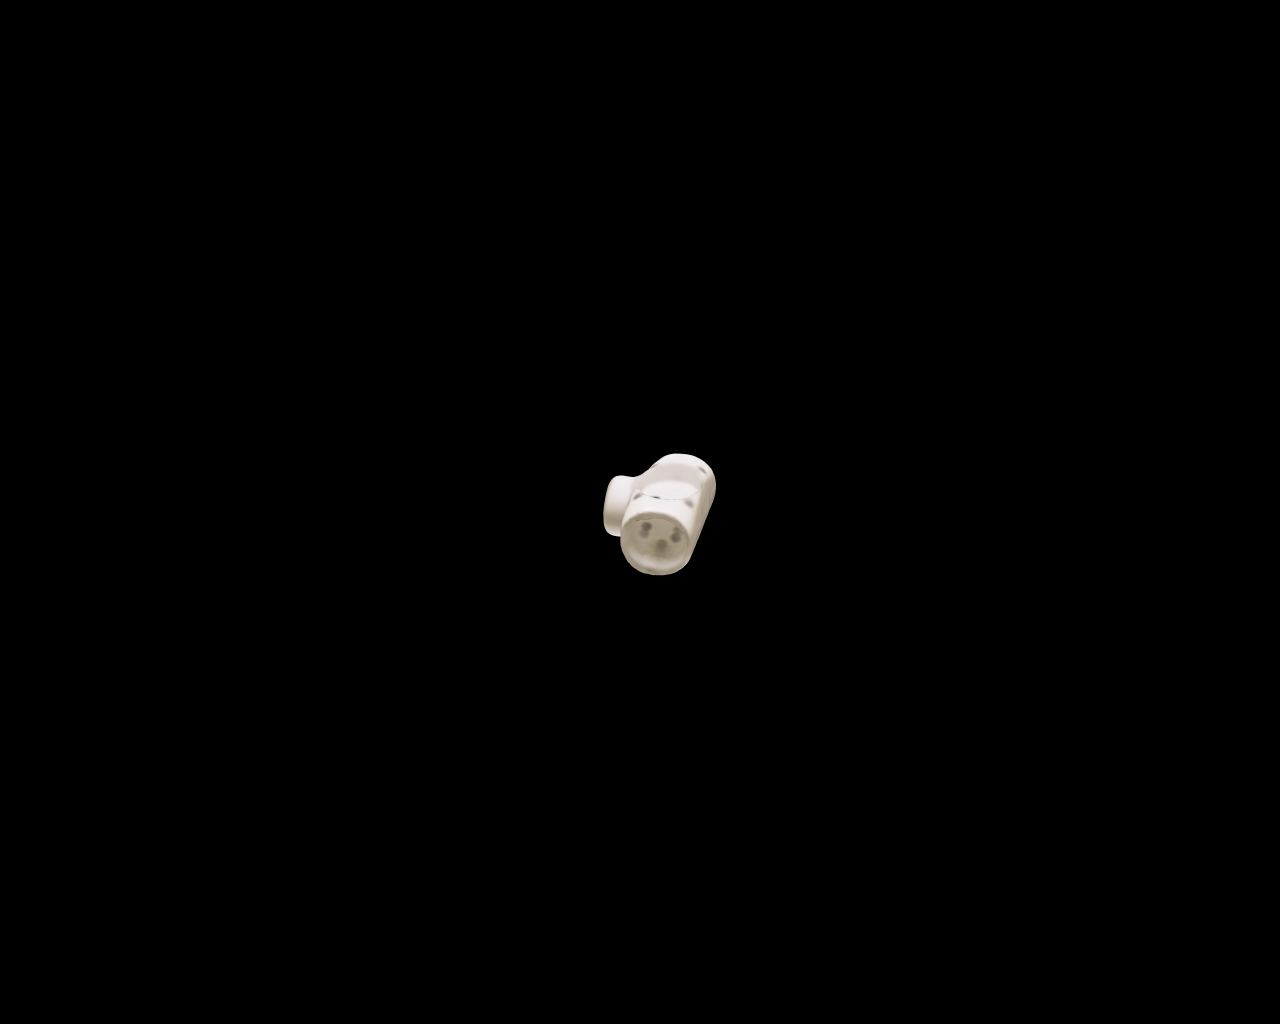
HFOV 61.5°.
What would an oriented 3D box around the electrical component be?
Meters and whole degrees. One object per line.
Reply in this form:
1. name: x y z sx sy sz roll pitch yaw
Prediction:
1. electrical component: 0.001 -0.003 0.650 0.079 0.044 0.077 8 31 13
